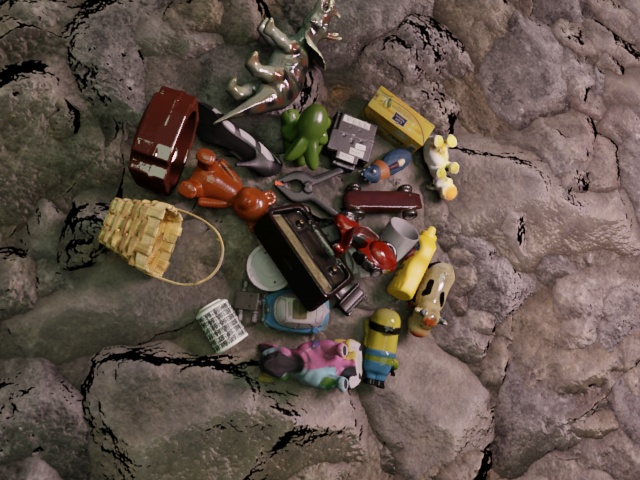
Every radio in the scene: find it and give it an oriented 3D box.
[{"bbox_3d":[-0.033,0.032,1.186,0.131,0.073,0.229,-23,76,-52],"label":"radio"}]

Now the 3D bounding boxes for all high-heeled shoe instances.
[{"bbox_3d":[-0.193,-0.244,1.271,0.145,0.086,0.249,-13,61,-49],"label":"high-heeled shoe"}]

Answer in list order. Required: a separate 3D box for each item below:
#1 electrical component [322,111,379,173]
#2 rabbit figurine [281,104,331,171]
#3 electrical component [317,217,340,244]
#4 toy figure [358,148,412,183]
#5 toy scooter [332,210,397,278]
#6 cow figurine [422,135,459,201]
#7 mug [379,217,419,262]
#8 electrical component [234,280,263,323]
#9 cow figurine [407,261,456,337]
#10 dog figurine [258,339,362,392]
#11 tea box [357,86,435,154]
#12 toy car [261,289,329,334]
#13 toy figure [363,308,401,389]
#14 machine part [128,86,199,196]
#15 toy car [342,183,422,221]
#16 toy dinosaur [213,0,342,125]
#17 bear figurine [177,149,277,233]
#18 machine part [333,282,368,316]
[{"bbox_3d":[0.071,-0.237,1.328,0.115,0.058,0.134,20,77,-7],"label":"electrical component"},{"bbox_3d":[-0.037,-0.247,1.245,0.121,0.170,0.159,17,77,-10],"label":"rabbit figurine"},{"bbox_3d":[-0.003,-0.004,1.276,0.119,0.048,0.075,-18,85,-17],"label":"electrical component"},{"bbox_3d":[0.162,-0.179,1.328,0.154,0.064,0.058,-33,88,-28],"label":"toy figure"},{"bbox_3d":[0.090,0.020,1.204,0.184,0.075,0.135,44,34,0],"label":"toy scooter"},{"bbox_3d":[0.299,-0.183,1.364,0.068,0.098,0.167,-12,102,-21],"label":"cow figurine"},{"bbox_3d":[0.174,0.004,1.294,0.081,0.110,0.107,26,119,-15],"label":"mug"},{"bbox_3d":[-0.160,0.138,1.213,0.063,0.021,0.094,3,77,18],"label":"electrical component"},{"bbox_3d":[0.265,0.141,1.274,0.085,0.127,0.195,28,73,-4],"label":"cow figurine"},{"bbox_3d":[-0.030,0.274,1.200,0.219,0.191,0.108,-2,83,21],"label":"dog figurine"},{"bbox_3d":[0.188,-0.295,1.345,0.169,0.098,0.068,37,75,-7],"label":"tea box"},{"bbox_3d":[-0.048,0.155,1.210,0.162,0.103,0.109,5,79,-14],"label":"toy car"},{"bbox_3d":[0.145,0.249,1.246,0.082,0.089,0.180,18,75,-18],"label":"toy figure"},{"bbox_3d":[-0.333,-0.209,1.153,0.087,0.201,0.201,18,77,-7],"label":"machine part"},{"bbox_3d":[0.152,-0.091,1.325,0.202,0.053,0.089,-1,61,-15],"label":"toy car"},{"bbox_3d":[-0.092,-0.393,1.272,0.192,0.131,0.404,31,79,-24],"label":"toy dinosaur"},{"bbox_3d":[-0.202,-0.103,1.207,0.196,0.132,0.120,31,88,-1],"label":"bear figurine"},{"bbox_3d":[0.044,0.109,1.273,0.084,0.039,0.139,-41,93,-11],"label":"machine part"}]
